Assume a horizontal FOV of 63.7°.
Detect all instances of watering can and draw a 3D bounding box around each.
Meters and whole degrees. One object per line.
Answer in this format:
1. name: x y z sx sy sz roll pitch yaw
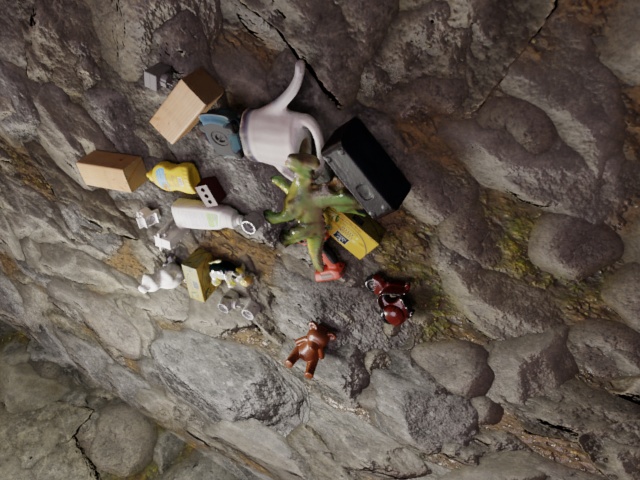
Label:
1. watering can: -0.096 -0.286 1.270 0.225 0.106 0.339 11 134 23

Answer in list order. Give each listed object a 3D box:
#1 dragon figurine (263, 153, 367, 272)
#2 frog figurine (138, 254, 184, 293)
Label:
1. dragon figurine: 0.004 -0.066 1.316 0.241 0.125 0.403 -8 133 32
2. frog figurine: -0.584 0.148 1.906 0.136 0.163 0.121 -22 115 42
